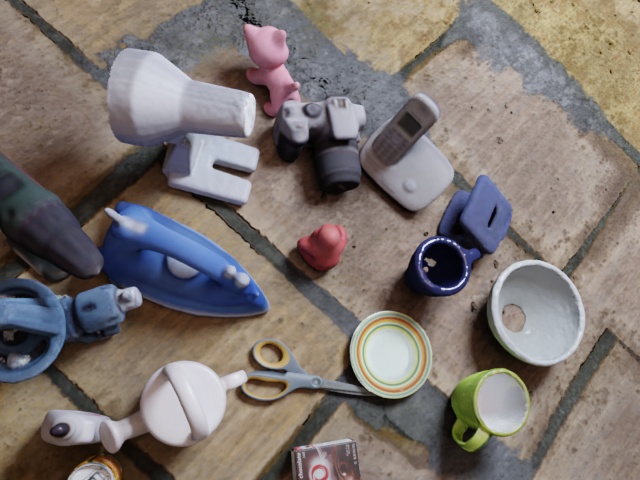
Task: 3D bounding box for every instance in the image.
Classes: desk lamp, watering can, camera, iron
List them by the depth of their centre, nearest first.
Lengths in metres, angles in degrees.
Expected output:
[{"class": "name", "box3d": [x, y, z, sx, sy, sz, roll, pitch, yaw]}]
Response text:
[{"class": "watering can", "box3d": [-0.171, 0.202, 0.689, 0.101, 0.193, 0.173, 45, 68, 1]}, {"class": "iron", "box3d": [-0.173, 0.030, 0.766, 0.258, 0.141, 0.119, 24, 69, -8]}, {"class": "desk lamp", "box3d": [-0.174, -0.152, 0.780, 0.203, 0.213, 0.118, 14, 71, -11]}, {"class": "camera", "box3d": [0.010, -0.148, 0.891, 0.143, 0.100, 0.137, -5, 76, -17]}]

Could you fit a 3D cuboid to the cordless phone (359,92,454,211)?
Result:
[{"class": "cordless phone", "box3d": [0.152, -0.136, 0.883, 0.147, 0.185, 0.094, 41, 68, -1]}]

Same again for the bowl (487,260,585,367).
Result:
[{"class": "bowl", "box3d": [0.332, 0.120, 0.919, 0.168, 0.074, 0.167, 4, 73, -14]}]

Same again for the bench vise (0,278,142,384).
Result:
[{"class": "bench vise", "box3d": [-0.325, 0.081, 0.667, 0.208, 0.219, 0.121, -35, 86, -21]}]

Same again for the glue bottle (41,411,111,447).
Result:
[{"class": "glue bottle", "box3d": [-0.288, 0.218, 0.663, 0.078, 0.173, 0.037, 8, 72, -13]}]

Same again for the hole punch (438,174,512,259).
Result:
[{"class": "hole punch", "box3d": [0.266, -0.039, 0.938, 0.101, 0.091, 0.109, 30, 69, -5]}]

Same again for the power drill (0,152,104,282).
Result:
[{"class": "power drill", "box3d": [-0.343, -0.018, 0.696, 0.229, 0.208, 0.076, 41, 68, -1]}]

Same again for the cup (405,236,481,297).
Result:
[{"class": "cup", "box3d": [0.182, 0.045, 0.888, 0.118, 0.094, 0.091, -19, 80, -20]}]

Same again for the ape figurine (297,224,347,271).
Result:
[{"class": "ape figurine", "box3d": [0.008, 0.003, 0.852, 0.078, 0.092, 0.076, 1, 74, -15]}]

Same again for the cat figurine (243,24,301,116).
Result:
[{"class": "cat figurine", "box3d": [-0.071, -0.276, 0.896, 0.067, 0.117, 0.128, -30, 84, -21]}]
